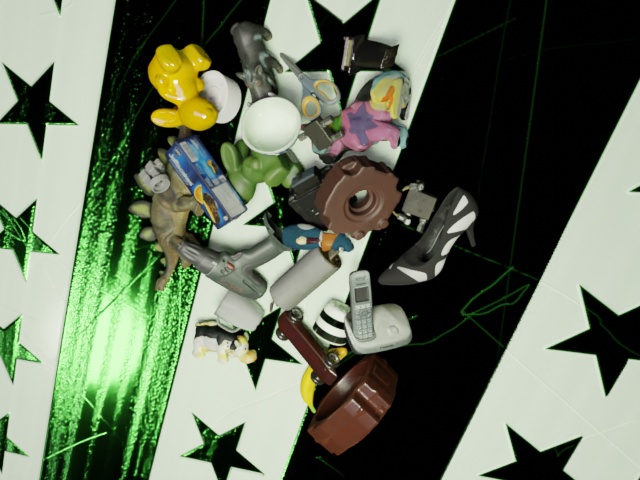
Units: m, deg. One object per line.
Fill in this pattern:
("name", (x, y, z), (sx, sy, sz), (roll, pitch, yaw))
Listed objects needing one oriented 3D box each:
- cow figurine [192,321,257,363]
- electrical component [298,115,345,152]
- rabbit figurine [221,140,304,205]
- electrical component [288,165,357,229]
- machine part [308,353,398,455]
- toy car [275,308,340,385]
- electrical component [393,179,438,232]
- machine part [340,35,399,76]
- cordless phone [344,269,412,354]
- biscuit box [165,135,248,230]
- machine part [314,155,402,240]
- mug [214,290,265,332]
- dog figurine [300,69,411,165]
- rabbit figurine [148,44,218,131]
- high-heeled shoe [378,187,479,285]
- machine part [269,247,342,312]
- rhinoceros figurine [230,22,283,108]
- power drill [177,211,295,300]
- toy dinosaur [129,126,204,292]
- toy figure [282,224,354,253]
("cow figurine", (-0.235, 0.253, 1.340), (0.168, 0.068, 0.098), (6, 101, 14))
("electrical component", (0.001, -0.206, 1.058), (0.094, 0.021, 0.063), (-22, 113, 39))
("rabbit figurine", (-0.150, -0.151, 1.170), (0.170, 0.121, 0.159), (-38, 88, 22))
("electrical component", (-0.001, -0.093, 1.145), (0.115, 0.058, 0.134), (-30, 126, 21))
("machine part", (0.078, 0.363, 1.199), (0.087, 0.201, 0.201), (45, 112, -1))
("toy car", (-0.027, 0.248, 1.258), (0.202, 0.053, 0.089), (46, 123, 21))
("electrical component", (0.200, -0.074, 1.124), (0.078, 0.045, 0.102), (28, 111, 9))
("machine part", (0.093, -0.362, 1.057), (0.139, 0.039, 0.084), (23, 107, 45))
("cordless phone", (0.121, 0.146, 1.168), (0.147, 0.089, 0.184), (-8, 102, -19))
("biscuit box", (-0.245, -0.124, 1.154), (0.063, 0.059, 0.202), (-32, 95, 43))
("machine part", (0.079, -0.084, 1.089), (0.179, 0.056, 0.179), (-12, 128, -15))
("mug", (-0.196, 0.181, 1.299), (0.107, 0.081, 0.109), (31, 105, -3))
("dog figurine", (0.066, -0.247, 1.087), (0.219, 0.108, 0.191), (6, 107, 18))
("rabbit figurine", (-0.286, -0.297, 1.117), (0.162, 0.122, 0.173), (-36, 89, 31))
("high-heeled shoe", (0.215, -0.004, 1.107), (0.249, 0.086, 0.145), (-26, 117, 4))
("machine part", (-0.034, 0.084, 1.224), (0.079, 0.079, 0.243), (47, 114, 0))
("rhinoceros figurine", (-0.128, -0.356, 1.112), (0.073, 0.112, 0.190), (-14, 93, 18))
("power drill", (-0.173, 0.028, 1.212), (0.207, 0.086, 0.231), (-40, 121, 9))
("toy dinosaur", (-0.339, -0.103, 1.253), (0.199, 0.105, 0.470), (20, 102, 15))
("toy figure", (-0.003, -0.002, 1.142), (0.155, 0.064, 0.057), (5, 131, 13))
